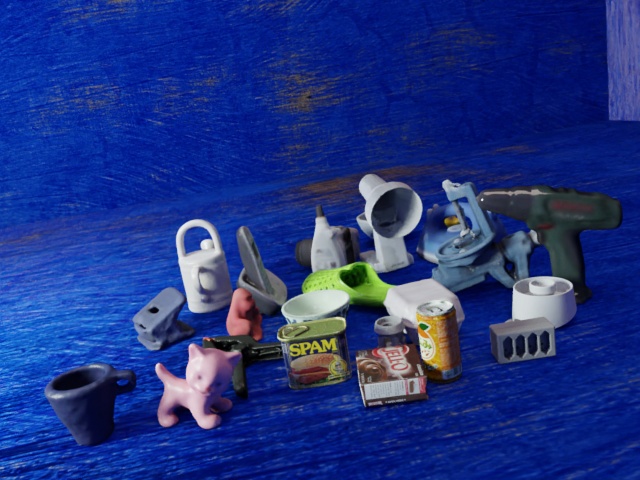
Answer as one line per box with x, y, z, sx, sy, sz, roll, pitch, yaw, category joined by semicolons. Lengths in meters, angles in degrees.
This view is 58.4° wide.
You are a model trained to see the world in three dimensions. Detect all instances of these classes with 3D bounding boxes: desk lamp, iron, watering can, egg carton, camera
0.145;-0.038;1.292;0.118;0.214;0.203;-13;15;-12;desk lamp
0.304;-0.022;1.278;0.119;0.141;0.257;-19;18;-35;iron
-0.255;0.049;1.246;0.101;0.194;0.172;-14;15;-19;watering can
0.174;0.118;0.962;0.107;0.069;0.150;-12;15;-10;egg carton
0.016;0.015;1.397;0.136;0.101;0.143;-3;15;21;camera

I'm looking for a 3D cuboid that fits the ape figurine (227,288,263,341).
-0.138;0.134;1.050;0.076;0.092;0.078;0;17;31;ape figurine

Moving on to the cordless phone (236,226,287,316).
-0.127;0.052;1.171;0.094;0.185;0.147;-9;14;0;cordless phone

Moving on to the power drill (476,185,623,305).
0.393;0.004;0.982;0.229;0.208;0.076;-6;15;13;power drill

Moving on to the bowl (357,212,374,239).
0.185;-0.038;1.550;0.167;0.075;0.167;-9;14;2;bowl

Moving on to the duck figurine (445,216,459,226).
0.308;-0.030;1.418;0.104;0.086;0.078;-4;15;21;duck figurine

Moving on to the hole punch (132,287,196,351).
-0.304;0.149;1.098;0.101;0.091;0.108;-19;17;-32;hole punch

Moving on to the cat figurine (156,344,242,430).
-0.169;0.192;0.790;0.127;0.118;0.067;-5;15;18;cat figurine

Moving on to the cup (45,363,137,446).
-0.304;0.227;0.786;0.118;0.095;0.091;-10;14;-5;cup

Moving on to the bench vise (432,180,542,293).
0.309;-0.016;1.092;0.207;0.220;0.121;-12;15;-10;bench vise

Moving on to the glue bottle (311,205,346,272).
0.012;0.005;1.292;0.078;0.173;0.037;-2;16;27;glue bottle
